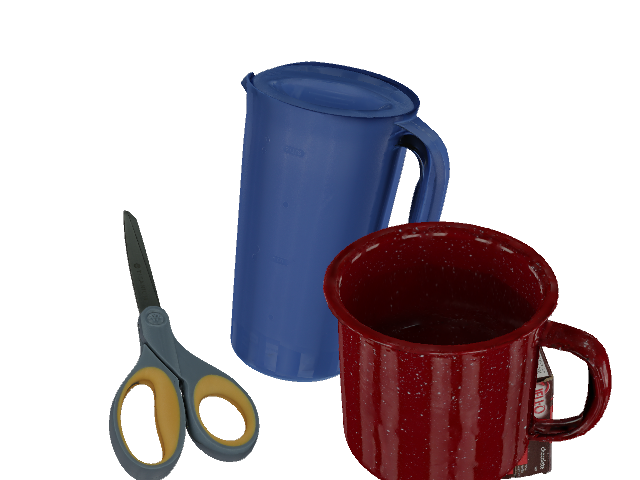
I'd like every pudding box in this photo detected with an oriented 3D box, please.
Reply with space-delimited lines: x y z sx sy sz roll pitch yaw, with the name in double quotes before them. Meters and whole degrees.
"pudding box" 0.120 0.082 0.692 0.039 0.090 0.113 -10 40 -2

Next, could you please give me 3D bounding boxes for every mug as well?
"mug" 0.060 0.052 0.441 0.117 0.081 0.093 9 33 18

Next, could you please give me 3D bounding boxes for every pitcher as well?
"pitcher" 0.002 -0.010 0.847 0.145 0.243 0.149 3 25 -13

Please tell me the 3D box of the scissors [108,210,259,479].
"scissors" -0.084 0.061 0.660 0.096 0.201 0.016 11 -46 -13
